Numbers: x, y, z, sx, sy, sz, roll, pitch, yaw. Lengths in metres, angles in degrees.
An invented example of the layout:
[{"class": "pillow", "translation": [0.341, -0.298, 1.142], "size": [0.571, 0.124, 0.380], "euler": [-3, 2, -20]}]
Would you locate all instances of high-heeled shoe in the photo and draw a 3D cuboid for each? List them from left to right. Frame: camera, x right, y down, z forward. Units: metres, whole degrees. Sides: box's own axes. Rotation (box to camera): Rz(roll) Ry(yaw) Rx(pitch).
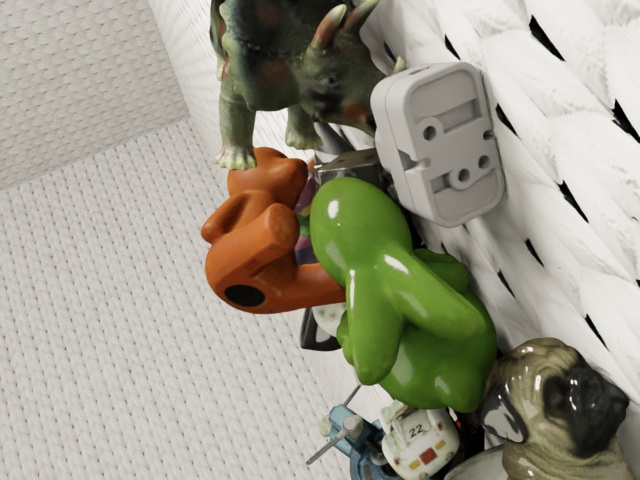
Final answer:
[{"class": "high-heeled shoe", "translation": [-0.001, -0.002, 0.608], "size": [0.248, 0.145, 0.086], "euler": [64, 169, -5]}]

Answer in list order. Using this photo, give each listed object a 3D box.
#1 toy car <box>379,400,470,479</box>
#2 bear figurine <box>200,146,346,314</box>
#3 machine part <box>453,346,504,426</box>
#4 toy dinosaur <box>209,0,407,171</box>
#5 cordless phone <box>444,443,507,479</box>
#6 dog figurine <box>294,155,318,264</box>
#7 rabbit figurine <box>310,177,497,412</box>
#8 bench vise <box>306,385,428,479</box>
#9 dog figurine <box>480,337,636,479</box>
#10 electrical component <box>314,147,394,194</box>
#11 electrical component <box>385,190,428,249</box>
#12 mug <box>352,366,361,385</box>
[{"class": "toy car", "translation": [0.101, 0.191, 0.557], "size": [0.056, 0.073, 0.201], "euler": [53, -178, 5]}, {"class": "bear figurine", "translation": [-0.040, -0.028, 0.522], "size": [0.120, 0.132, 0.196], "euler": [43, -139, -33]}, {"class": "machine part", "translation": [0.148, 0.136, 0.481], "size": [0.084, 0.039, 0.138], "euler": [55, 165, 21]}, {"class": "toy dinosaur", "translation": [-0.050, -0.202, 0.505], "size": [0.405, 0.131, 0.192], "euler": [-113, 26, -44]}, {"class": "cordless phone", "translation": [0.132, 0.269, 0.445], "size": [0.147, 0.184, 0.088], "euler": [61, 165, 21]}, {"class": "dog figurine", "translation": [-0.008, -0.017, 0.732], "size": [0.108, 0.192, 0.219], "euler": [-69, -1, -46]}, {"class": "rabbit figurine", "translation": [0.045, 0.040, 0.382], "size": [0.170, 0.121, 0.159], "euler": [55, -170, -21]}, {"class": "bench vise", "translation": [0.067, 0.270, 0.717], "size": [0.224, 0.129, 0.240], "euler": [35, 166, 43]}, {"class": "dog figurine", "translation": [0.128, 0.175, 0.321], "size": [0.190, 0.172, 0.121], "euler": [57, 158, 5]}, {"class": "electrical component", "translation": [0.041, -0.049, 0.439], "size": [0.078, 0.102, 0.045], "euler": [-55, -46, -61]}, {"class": "electrical component", "translation": [0.048, -0.031, 0.519], "size": [0.119, 0.048, 0.074], "euler": [54, -178, 36]}, {"class": "mug", "translation": [0.077, 0.141, 0.762], "size": [0.109, 0.081, 0.107], "euler": [104, 152, -82]}]
